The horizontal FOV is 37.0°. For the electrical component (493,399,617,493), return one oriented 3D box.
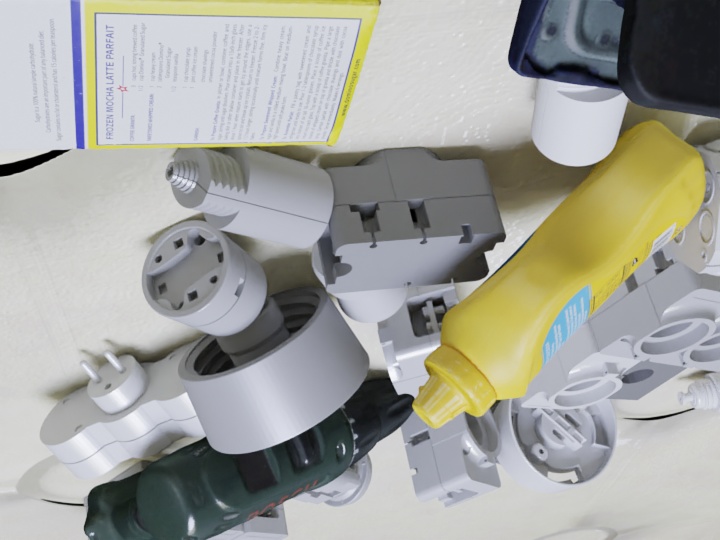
[{"bbox_3d":[0.153,0.124,0.846,0.099,0.099,0.064,-2,155,-17],"label":"electrical component"}]

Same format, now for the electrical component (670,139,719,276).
[{"bbox_3d":[0.210,-0.035,0.605,0.051,0.080,0.080,-2,150,-7],"label":"electrical component"}]

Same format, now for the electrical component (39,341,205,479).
[{"bbox_3d":[-0.151,0.080,0.699,0.138,0.052,0.073,-23,123,17],"label":"electrical component"}]

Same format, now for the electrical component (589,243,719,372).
[{"bbox_3d":[0.238,0.026,0.738,0.150,0.061,0.089,10,144,-35],"label":"electrical component"}]

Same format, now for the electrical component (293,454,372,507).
[{"bbox_3d":[-0.027,0.162,0.881,0.078,0.058,0.057,-29,144,28],"label":"electrical component"}]

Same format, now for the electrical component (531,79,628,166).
[{"bbox_3d":[0.106,-0.090,0.505,0.043,0.043,0.081,-11,151,-3],"label":"electrical component"}]

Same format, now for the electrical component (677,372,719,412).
[{"bbox_3d":[0.313,0.104,0.926,0.078,0.040,0.040,-9,151,-6],"label":"electrical component"}]

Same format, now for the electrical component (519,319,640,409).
[{"bbox_3d":[0.155,0.064,0.780,0.050,0.055,0.089,7,145,-31],"label":"electrical component"}]

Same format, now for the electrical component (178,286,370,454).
[{"bbox_3d":[-0.055,0.051,0.633,0.108,0.108,0.060,-21,109,16],"label":"electrical component"}]

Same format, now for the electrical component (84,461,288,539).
[{"bbox_3d":[-0.148,0.217,0.926,0.150,0.061,0.089,18,139,-42],"label":"electrical component"}]

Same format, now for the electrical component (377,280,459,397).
[{"bbox_3d":[0.045,0.050,0.719,0.056,0.050,0.089,-16,150,5],"label":"electrical component"}]

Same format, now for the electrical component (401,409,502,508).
[{"bbox_3d":[0.070,0.128,0.824,0.056,0.089,0.050,-29,147,27],"label":"electrical component"}]

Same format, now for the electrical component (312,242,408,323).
[{"bbox_3d":[0.000,0.000,0.620,0.045,0.045,0.055,-18,150,9],"label":"electrical component"}]

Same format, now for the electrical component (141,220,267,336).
[{"bbox_3d":[-0.084,0.007,0.591,0.055,0.055,0.047,-22,153,17],"label":"electrical component"}]

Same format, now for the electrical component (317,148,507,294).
[{"bbox_3d":[0.024,-0.027,0.570,0.089,0.055,0.050,-5,150,-13],"label":"electrical component"}]

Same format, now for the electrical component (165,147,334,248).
[{"bbox_3d":[-0.058,-0.039,0.530,0.081,0.043,0.043,13,142,-37],"label":"electrical component"}]
